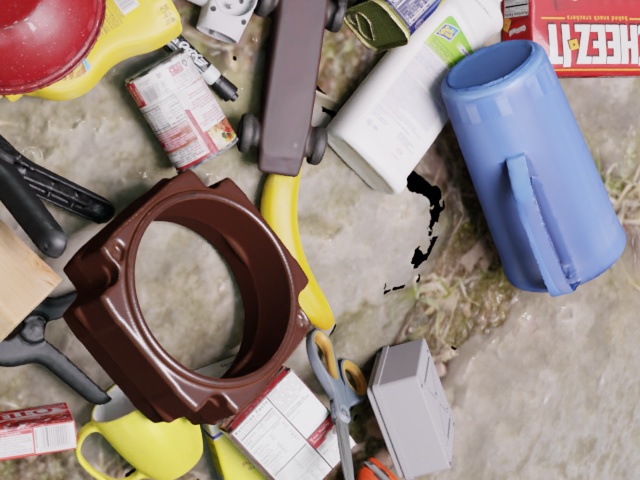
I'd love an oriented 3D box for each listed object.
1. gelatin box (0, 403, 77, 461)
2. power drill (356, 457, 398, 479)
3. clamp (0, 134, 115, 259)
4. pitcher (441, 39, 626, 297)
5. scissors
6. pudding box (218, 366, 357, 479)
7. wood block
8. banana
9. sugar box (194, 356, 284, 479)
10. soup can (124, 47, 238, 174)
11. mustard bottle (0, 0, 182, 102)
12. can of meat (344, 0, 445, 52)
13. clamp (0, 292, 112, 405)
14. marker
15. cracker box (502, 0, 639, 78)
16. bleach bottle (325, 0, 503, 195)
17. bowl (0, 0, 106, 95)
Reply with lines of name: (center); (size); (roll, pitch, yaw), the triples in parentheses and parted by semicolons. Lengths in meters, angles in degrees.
gelatin box: (-0.275, 0.178, 0.993); (0.089, 0.073, 0.030); (-6, 97, -18)
power drill: (0.006, 0.322, 1.091); (0.187, 0.057, 0.184); (-36, 148, -25)
clamp: (-0.281, -0.061, 0.936); (0.210, 0.164, 0.036); (36, 101, -11)
pitcher: (0.212, -0.069, 1.075); (0.145, 0.149, 0.242); (-38, 119, -18)
scissors: (0.030, 0.174, 1.059); (0.016, 0.202, 0.096); (-38, 135, 20)
pudding box: (-0.031, 0.193, 1.054); (0.090, 0.039, 0.113); (-45, 106, -15)
wood block: (-0.337, 0.005, 0.909); (0.206, 0.090, 0.090); (46, 113, -7)
banana: (-0.025, 0.000, 1.082); (0.069, 0.037, 0.198); (-7, 98, -17)
sugar box: (-0.065, 0.205, 1.086); (0.093, 0.048, 0.176); (-19, 103, -18)
soup can: (-0.132, -0.123, 1.015); (0.068, 0.069, 0.102); (-34, 105, -14)
mustard bottle: (-0.228, -0.182, 0.972); (0.191, 0.058, 0.096); (-33, 86, -7)
can of meat: (0.081, -0.239, 1.062); (0.084, 0.102, 0.057); (-47, 107, -12)
clamp: (-0.264, 0.094, 1.001); (0.171, 0.039, 0.120); (2, 77, -14)
marker: (-0.125, -0.178, 1.037); (0.121, 0.020, 0.020); (42, 81, -18)
cracker box: (0.282, -0.282, 1.144); (0.164, 0.072, 0.214); (-3, 98, -19)
bleach bottle: (0.116, -0.172, 1.103); (0.102, 0.068, 0.250); (44, 78, -22)
bowl: (-0.270, -0.209, 0.922); (0.162, 0.055, 0.162); (-1, 73, 4)
